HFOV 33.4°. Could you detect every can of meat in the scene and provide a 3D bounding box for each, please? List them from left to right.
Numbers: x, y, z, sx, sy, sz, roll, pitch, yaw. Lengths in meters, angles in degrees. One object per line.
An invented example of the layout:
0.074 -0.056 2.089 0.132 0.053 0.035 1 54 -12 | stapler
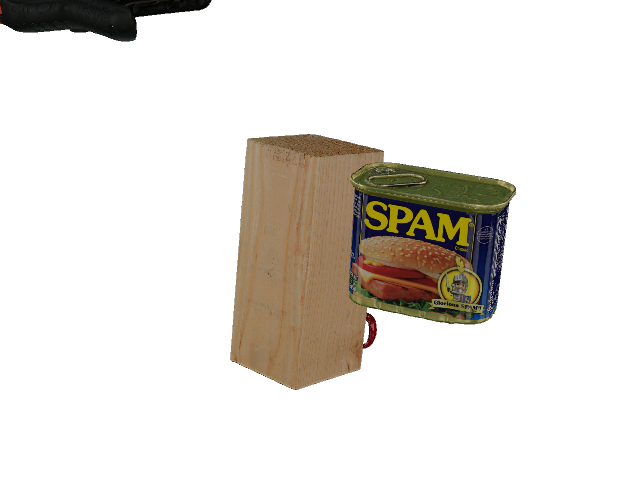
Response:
0.068 0.002 0.685 0.102 0.084 0.057 11 23 20 | can of meat

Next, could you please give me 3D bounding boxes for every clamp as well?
-0.171 -0.181 0.817 0.172 0.039 0.120 13 24 31 | clamp

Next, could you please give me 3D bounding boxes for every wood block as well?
-0.014 0.015 0.958 0.090 0.206 0.090 18 19 40 | wood block

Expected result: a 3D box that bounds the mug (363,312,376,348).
0.027 0.114 1.483 0.117 0.081 0.093 17 24 29 | mug
